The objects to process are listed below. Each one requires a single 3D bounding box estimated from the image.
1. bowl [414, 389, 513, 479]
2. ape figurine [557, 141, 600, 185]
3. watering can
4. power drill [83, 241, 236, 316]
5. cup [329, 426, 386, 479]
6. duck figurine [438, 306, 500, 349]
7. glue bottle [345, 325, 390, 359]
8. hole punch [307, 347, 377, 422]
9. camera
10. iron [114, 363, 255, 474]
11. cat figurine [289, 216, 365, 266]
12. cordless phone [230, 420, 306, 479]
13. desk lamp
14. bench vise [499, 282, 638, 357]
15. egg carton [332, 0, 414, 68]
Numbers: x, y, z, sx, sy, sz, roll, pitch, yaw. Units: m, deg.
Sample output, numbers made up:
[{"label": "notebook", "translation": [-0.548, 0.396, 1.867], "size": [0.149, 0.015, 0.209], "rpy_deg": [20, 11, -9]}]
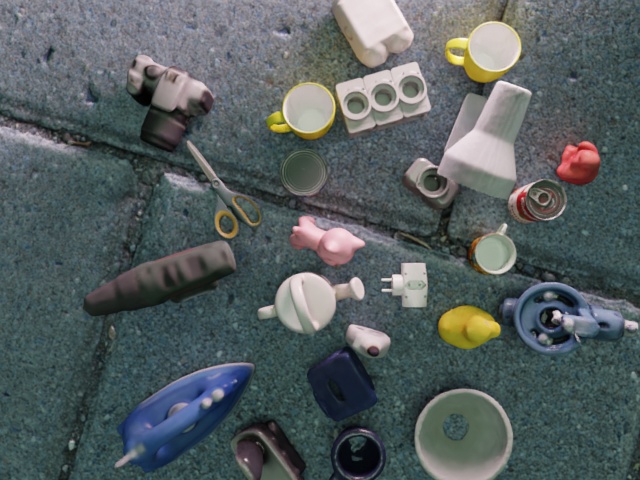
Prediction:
[{"label": "bowl", "translation": [0.242, 0.336, 0.994], "size": [0.167, 0.074, 0.167], "rpy_deg": [0, 88, 1]}, {"label": "ape figurine", "translation": [0.458, -0.134, 0.999], "size": [0.078, 0.092, 0.076], "rpy_deg": [-30, 88, 0]}, {"label": "watering can", "translation": [-0.017, 0.099, 0.945], "size": [0.173, 0.194, 0.101], "rpy_deg": [-37, 88, -1]}, {"label": "power drill", "translation": [-0.243, 0.066, 0.941], "size": [0.229, 0.208, 0.076], "rpy_deg": [-22, 88, 0]}, {"label": "cup", "translation": [0.056, 0.369, 0.985], "size": [0.091, 0.095, 0.118], "rpy_deg": [42, 89, 2]}, {"label": "duck figurine", "translation": [0.261, 0.155, 0.994], "size": [0.104, 0.086, 0.077], "rpy_deg": [-1, 88, 1]}, {"label": "glue bottle", "translation": [0.082, 0.174, 0.952], "size": [0.078, 0.173, 0.037], "rpy_deg": [18, 88, 2]}, {"label": "hole punch", "translation": [0.037, 0.255, 0.991], "size": [0.101, 0.091, 0.109], "rpy_deg": [-32, 88, 0]}, {"label": "camera", "translation": [-0.279, -0.235, 1.005], "size": [0.143, 0.101, 0.137], "rpy_deg": [24, 89, 1]}, {"label": "iron", "translation": [-0.226, 0.295, 0.967], "size": [0.258, 0.141, 0.118], "rpy_deg": [-35, 88, -1]}, {"label": "cat figurine", "translation": [0.009, 0.004, 0.986], "size": [0.128, 0.117, 0.067], "rpy_deg": [23, 88, 1]}, {"label": "cordless phone", "translation": [-0.091, 0.385, 0.940], "size": [0.094, 0.185, 0.147], "rpy_deg": [-40, 88, -1]}, {"label": "desk lamp", "translation": [0.269, -0.163, 0.941], "size": [0.118, 0.213, 0.203], "rpy_deg": [21, 88, 2]}, {"label": "bench vise", "translation": [0.418, 0.123, 0.927], "size": [0.207, 0.219, 0.121], "rpy_deg": [-11, 88, 0]}, {"label": "egg carton", "translation": [0.092, -0.389, 1.022], "size": [0.107, 0.069, 0.150], "rpy_deg": [-31, 88, 0]}]
